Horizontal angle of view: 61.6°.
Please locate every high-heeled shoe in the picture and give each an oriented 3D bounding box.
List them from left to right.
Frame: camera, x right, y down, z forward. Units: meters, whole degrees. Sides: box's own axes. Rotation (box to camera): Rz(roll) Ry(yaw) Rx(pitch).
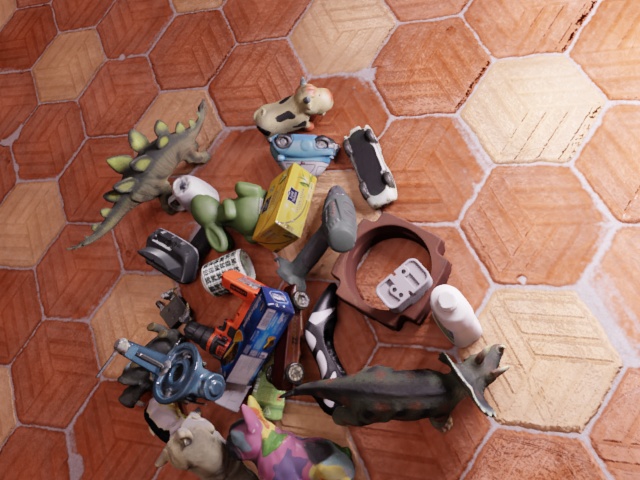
[{"bbox_3d":[0.039,0.215,1.058,0.145,0.086,0.248,16,78,15],"label":"high-heeled shoe"}]

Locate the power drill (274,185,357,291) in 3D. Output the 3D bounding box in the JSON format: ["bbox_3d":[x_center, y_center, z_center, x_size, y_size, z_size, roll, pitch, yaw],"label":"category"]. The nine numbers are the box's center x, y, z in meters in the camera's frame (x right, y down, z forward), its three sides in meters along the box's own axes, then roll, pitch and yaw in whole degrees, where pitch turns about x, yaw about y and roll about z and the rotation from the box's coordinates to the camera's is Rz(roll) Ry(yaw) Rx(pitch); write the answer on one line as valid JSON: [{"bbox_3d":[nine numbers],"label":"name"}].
[{"bbox_3d":[-0.002,-0.003,1.118,0.207,0.086,0.232,-44,22,10],"label":"power drill"}]

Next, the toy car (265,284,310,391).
[{"bbox_3d":[-0.058,0.185,1.029,0.089,0.053,0.202,-29,51,55],"label":"toy car"}]

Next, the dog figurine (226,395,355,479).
[{"bbox_3d":[-0.062,0.375,0.979,0.191,0.108,0.219,-31,87,3],"label":"dog figurine"}]

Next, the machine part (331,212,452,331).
[{"bbox_3d":[0.142,0.063,1.066,0.201,0.087,0.201,28,84,26],"label":"machine part"}]

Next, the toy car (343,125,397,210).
[{"bbox_3d":[0.108,-0.161,1.171,0.073,0.056,0.202,-26,64,16],"label":"toy car"}]

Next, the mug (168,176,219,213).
[{"bbox_3d":[-0.310,-0.106,1.271,0.110,0.107,0.081,-15,67,12],"label":"mug"}]

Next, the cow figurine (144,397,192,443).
[{"bbox_3d":[-0.302,0.395,1.118,0.098,0.068,0.167,-45,64,0],"label":"cow figurine"}]

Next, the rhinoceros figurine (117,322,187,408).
[{"bbox_3d":[-0.372,0.272,1.169,0.073,0.112,0.190,17,64,43],"label":"rhinoceros figurine"}]

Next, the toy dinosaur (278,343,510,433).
[{"bbox_3d":[0.132,0.259,0.918,0.405,0.192,0.131,-4,60,-6],"label":"toy dinosaur"}]

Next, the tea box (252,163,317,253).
[{"bbox_3d":[-0.074,-0.069,1.148,0.098,0.068,0.170,-32,35,44],"label":"tea box"}]

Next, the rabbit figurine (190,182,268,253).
[{"bbox_3d":[-0.209,-0.053,1.216,0.170,0.121,0.159,4,94,9],"label":"rabbit figurine"}]

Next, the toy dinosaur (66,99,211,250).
[{"bbox_3d":[-0.410,-0.150,1.272,0.105,0.198,0.471,28,81,28],"label":"toy dinosaur"}]

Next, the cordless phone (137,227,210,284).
[{"bbox_3d":[-0.321,-0.001,1.266,0.147,0.088,0.184,26,71,26],"label":"cordless phone"}]

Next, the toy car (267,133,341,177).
[{"bbox_3d":[-0.038,-0.186,1.214,0.162,0.109,0.102,6,97,9],"label":"toy car"}]

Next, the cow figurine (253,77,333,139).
[{"bbox_3d":[-0.062,-0.300,1.238,0.195,0.127,0.085,-16,71,16],"label":"cow figurine"}]

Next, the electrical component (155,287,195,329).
[{"bbox_3d":[-0.330,0.156,1.222,0.078,0.045,0.102,-39,64,2],"label":"electrical component"}]

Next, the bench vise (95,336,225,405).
[{"bbox_3d":[-0.300,0.242,1.028,0.224,0.240,0.129,13,68,49],"label":"bench vise"}]

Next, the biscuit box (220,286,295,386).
[{"bbox_3d":[-0.122,0.185,1.025,0.202,0.059,0.063,-59,30,22],"label":"biscuit box"}]

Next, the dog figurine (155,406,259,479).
[{"bbox_3d":[-0.189,0.414,0.995,0.191,0.172,0.121,34,75,7],"label":"dog figurine"}]
